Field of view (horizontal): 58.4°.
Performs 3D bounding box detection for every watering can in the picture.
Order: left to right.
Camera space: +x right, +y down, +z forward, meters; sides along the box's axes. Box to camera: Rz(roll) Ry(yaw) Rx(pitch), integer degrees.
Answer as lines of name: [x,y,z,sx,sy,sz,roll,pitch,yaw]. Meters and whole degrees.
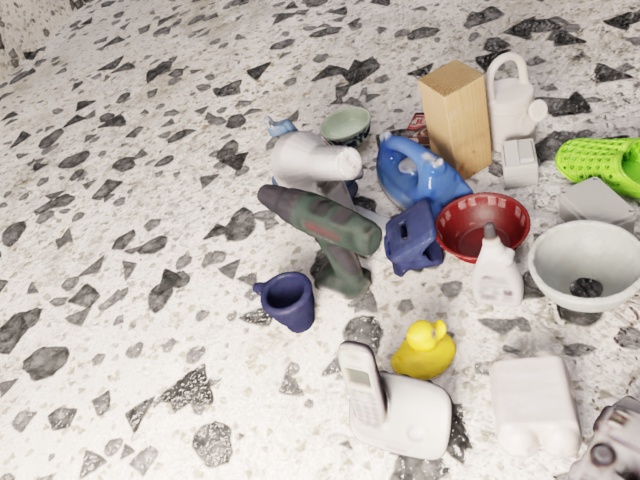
watering can: [0.376,-0.274,1.123,0.172,0.194,0.101,26,61,39]

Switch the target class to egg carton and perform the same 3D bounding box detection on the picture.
egg carton: [0.284,0.216,0.761,0.107,0.070,0.150,-9,44,15]

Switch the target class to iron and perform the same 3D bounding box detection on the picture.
iron: [0.173,-0.147,1.118,0.119,0.142,0.257,-34,44,-13]

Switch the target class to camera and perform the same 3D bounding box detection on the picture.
camera: [0.375,0.264,0.651,0.136,0.101,0.143,26,61,39]

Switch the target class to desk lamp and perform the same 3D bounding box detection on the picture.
desk lamp: [0.025,-0.099,1.078,0.202,0.214,0.118,23,59,38]

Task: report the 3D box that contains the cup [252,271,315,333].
cup: [-0.057,0.113,0.986,0.117,0.095,0.092,10,52,30]

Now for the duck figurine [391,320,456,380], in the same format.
duck figurine: [0.151,0.158,0.862,0.104,0.086,0.077,-28,43,-6]

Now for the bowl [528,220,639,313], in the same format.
bowl: [0.405,0.052,0.872,0.167,0.075,0.167,-12,44,12]

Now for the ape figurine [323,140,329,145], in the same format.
ape figurine: [0.010,-0.181,1.257,0.076,0.092,0.078,-1,47,22]

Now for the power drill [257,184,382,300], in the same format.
power drill: [0.009,0.004,0.985,0.228,0.209,0.076,15,54,34]

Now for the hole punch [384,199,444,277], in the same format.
hole punch: [0.162,-0.005,1.017,0.101,0.091,0.108,-13,44,10]

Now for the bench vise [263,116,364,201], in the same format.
bench vise: [-0.018,-0.166,1.159,0.207,0.220,0.121,-9,44,15]

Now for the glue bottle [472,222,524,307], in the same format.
glue bottle: [0.266,0.036,0.872,0.078,0.173,0.037,5,49,27]

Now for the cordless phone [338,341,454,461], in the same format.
cordless phone: [0.098,0.207,0.762,0.147,0.185,0.094,3,49,25]
